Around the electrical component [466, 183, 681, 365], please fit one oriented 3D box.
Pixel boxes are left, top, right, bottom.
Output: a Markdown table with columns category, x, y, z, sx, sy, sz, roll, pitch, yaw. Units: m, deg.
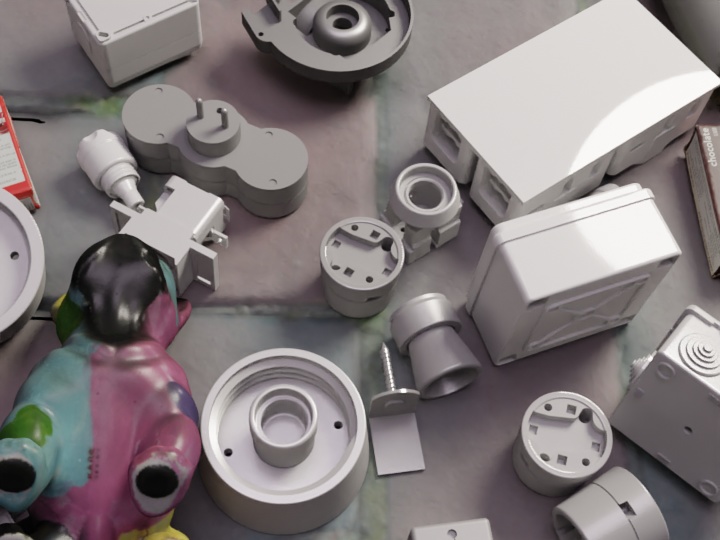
| category | x | y | z | sx | sy | sz | roll | pitch | yaw |
| --- | --- | --- | --- | --- | --- | --- | --- | --- | --- |
| electrical component | 0.133 | 0.005 | 0.690 | 0.109 | 0.108 | 0.056 | -17 | 66 | -13 |

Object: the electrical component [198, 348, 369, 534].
| category | x | y | z | sx | sy | sz | roll | pitch | yaw |
| --- | --- | --- | --- | --- | --- | --- | --- | --- | --- |
| electrical component | -0.046 | 0.099 | 0.653 | 0.108 | 0.060 | 0.108 | 2 | 61 | -3 |

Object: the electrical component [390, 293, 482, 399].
| category | x | y | z | sx | sy | sz | roll | pitch | yaw |
| --- | --- | --- | --- | --- | --- | --- | --- | --- | --- |
| electrical component | 0.048 | 0.049 | 0.696 | 0.045 | 0.045 | 0.055 | -17 | 63 | -13 |

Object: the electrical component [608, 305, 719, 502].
| category | x | y | z | sx | sy | sz | roll | pitch | yaw |
| --- | --- | --- | --- | --- | --- | --- | --- | --- | --- |
| electrical component | 0.211 | 0.084 | 0.658 | 0.100 | 0.099 | 0.048 | 38 | 53 | 16 |

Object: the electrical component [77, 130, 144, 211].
| category | x | y | z | sx | sy | sz | roll | pitch | yaw |
| --- | --- | --- | --- | --- | --- | --- | --- | --- | --- |
| electrical component | -0.171 | -0.067 | 0.751 | 0.035 | 0.035 | 0.061 | -30 | 70 | -18 |

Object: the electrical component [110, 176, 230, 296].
| category | x | y | z | sx | sy | sz | roll | pitch | yaw |
| --- | --- | --- | --- | --- | --- | --- | --- | --- | --- |
| electrical component | -0.125 | -0.025 | 0.728 | 0.081 | 0.042 | 0.063 | 27 | 59 | 10 |

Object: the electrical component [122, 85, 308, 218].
| category | x | y | z | sx | sy | sz | roll | pitch | yaw |
| --- | --- | --- | --- | --- | --- | --- | --- | --- | --- |
| electrical component | -0.101 | -0.092 | 0.747 | 0.138 | 0.073 | 0.052 | 22 | 62 | 8 |

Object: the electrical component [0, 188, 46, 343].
| category | x | y | z | sx | sy | sz | roll | pitch | yaw |
| --- | --- | --- | --- | --- | --- | --- | --- | --- | --- |
| electrical component | -0.254 | 0.001 | 0.689 | 0.108 | 0.060 | 0.108 | 2 | 76 | -9 |

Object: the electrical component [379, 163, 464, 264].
| category | x | y | z | sx | sy | sz | roll | pitch | yaw |
| --- | --- | --- | --- | --- | --- | --- | --- | --- | --- |
| electrical component | 0.043 | -0.041 | 0.739 | 0.066 | 0.055 | 0.048 | -30 | 67 | -19 |

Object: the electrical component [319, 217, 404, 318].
| category | x | y | z | sx | sy | sz | roll | pitch | yaw |
| --- | --- | --- | --- | --- | --- | --- | --- | --- | --- |
| electrical component | 0.000 | 0.000 | 0.718 | 0.055 | 0.047 | 0.055 | 2 | 61 | -3 |

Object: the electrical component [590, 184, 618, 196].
| category | x | y | z | sx | sy | sz | roll | pitch | yaw |
| --- | --- | --- | --- | --- | --- | --- | --- | --- | --- |
| electrical component | 0.163 | -0.032 | 0.754 | 0.061 | 0.035 | 0.035 | -37 | 70 | -19 |

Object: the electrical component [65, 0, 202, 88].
| category | x | y | z | sx | sy | sz | roll | pitch | yaw |
| --- | --- | --- | --- | --- | --- | --- | --- | --- | --- |
| electrical component | -0.162 | -0.188 | 0.803 | 0.096 | 0.061 | 0.061 | -29 | 67 | -18 |

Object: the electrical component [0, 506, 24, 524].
| category | x | y | z | sx | sy | sz | roll | pitch | yaw |
| --- | --- | --- | --- | --- | --- | --- | --- | --- | --- |
| electrical component | -0.232 | 0.125 | 0.628 | 0.058 | 0.057 | 0.078 | -32 | 68 | -19 |

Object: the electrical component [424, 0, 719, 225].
| category | x | y | z | sx | sy | sz | roll | pitch | yaw |
| --- | --- | --- | --- | --- | --- | --- | --- | --- | --- |
| electrical component | 0.151 | -0.113 | 0.783 | 0.186 | 0.060 | 0.105 | -31 | 67 | -19 |

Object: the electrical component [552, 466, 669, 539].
| category | x | y | z | sx | sy | sz | roll | pitch | yaw |
| --- | --- | --- | --- | --- | --- | --- | --- | --- | --- |
| electrical component | 0.148 | 0.153 | 0.641 | 0.047 | 0.055 | 0.055 | -26 | 66 | -13 |

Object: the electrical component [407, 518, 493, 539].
| category | x | y | z | sx | sy | sz | roll | pitch | yaw |
| --- | --- | --- | --- | --- | --- | --- | --- | --- | --- |
| electrical component | 0.057 | 0.174 | 0.609 | 0.047 | 0.076 | 0.065 | -6 | 62 | -7 |

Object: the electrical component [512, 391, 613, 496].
| category | x | y | z | sx | sy | sz | roll | pitch | yaw |
| --- | --- | --- | --- | --- | --- | --- | --- | --- | --- |
| electrical component | 0.123 | 0.110 | 0.666 | 0.055 | 0.047 | 0.055 | 2 | 61 | -3 |
